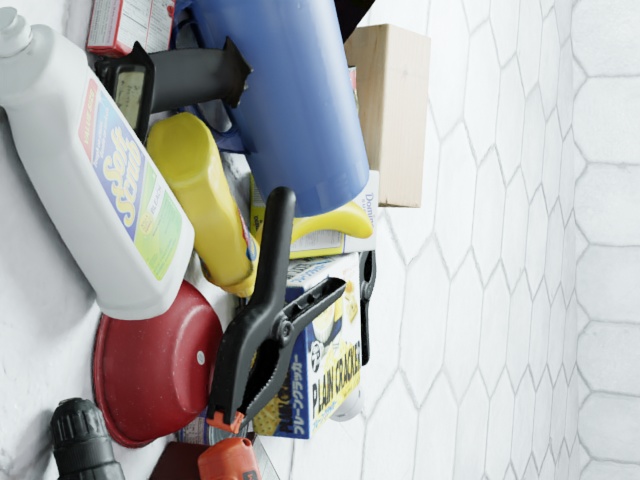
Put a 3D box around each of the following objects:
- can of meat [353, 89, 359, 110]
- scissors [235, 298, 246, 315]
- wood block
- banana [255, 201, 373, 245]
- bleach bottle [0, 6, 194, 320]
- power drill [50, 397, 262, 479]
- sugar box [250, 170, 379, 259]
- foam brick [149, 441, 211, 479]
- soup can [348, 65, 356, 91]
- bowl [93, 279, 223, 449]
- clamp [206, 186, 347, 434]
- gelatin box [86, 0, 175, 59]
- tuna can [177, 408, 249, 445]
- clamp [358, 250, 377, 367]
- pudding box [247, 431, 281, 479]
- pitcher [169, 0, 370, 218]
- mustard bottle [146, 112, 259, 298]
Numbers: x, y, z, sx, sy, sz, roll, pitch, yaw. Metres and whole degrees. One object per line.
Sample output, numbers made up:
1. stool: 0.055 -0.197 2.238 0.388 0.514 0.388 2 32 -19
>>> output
1. can of meat: -0.016 -0.143 1.102 0.102 0.084 0.057 49 45 -60
2. scissors: -0.081 0.093 1.064 0.096 0.016 0.202 -60 146 -54
3. wood block: 0.068 -0.144 1.276 0.090 0.090 0.206 6 88 -48
4. banana: -0.007 -0.014 1.082 0.197 0.037 0.070 -21 127 -48
5. bleach bottle: -0.171 -0.055 0.766 0.250 0.068 0.102 65 31 -46
6. power drill: -0.123 0.206 0.836 0.187 0.057 0.184 0 72 -53
7. sugar box: -0.003 -0.030 1.151 0.175 0.048 0.093 -4 98 -54
8. foam brick: -0.119 0.225 0.944 0.078 0.053 0.051 -63 148 -43
9. soup can: 0.008 -0.141 1.186 0.068 0.069 0.102 -30 120 -64
10. bowl: -0.126 0.099 0.908 0.162 0.055 0.162 3 90 -68
11. clamp: -0.039 0.079 0.959 0.164 0.036 0.210 49 57 -53
12. gelatin box: -0.148 -0.181 0.848 0.073 0.030 0.089 24 71 -65
13. tuna can: -0.099 0.173 1.009 0.086 0.034 0.086 3 90 -67
14. clamp: 0.041 0.069 1.337 0.120 0.039 0.171 36 55 -70
15. pudding box: -0.078 0.256 1.068 0.113 0.039 0.090 72 30 -45
16. pitcher: -0.042 -0.140 0.969 0.145 0.149 0.243 -73 151 -54
17. mustard bottle: -0.094 -0.015 0.944 0.191 0.058 0.096 71 -4 -45
